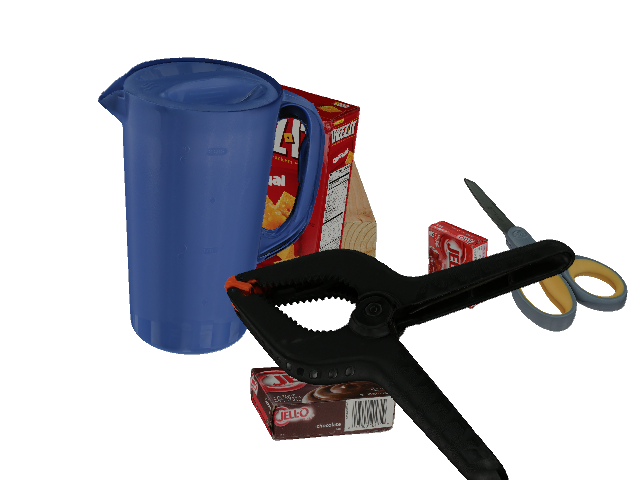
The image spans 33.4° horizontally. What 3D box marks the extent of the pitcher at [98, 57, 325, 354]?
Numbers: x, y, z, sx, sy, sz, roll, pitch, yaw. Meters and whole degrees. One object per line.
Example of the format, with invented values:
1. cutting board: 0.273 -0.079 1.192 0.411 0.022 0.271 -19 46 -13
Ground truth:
1. pitcher: -0.097 -0.027 0.924 0.149 0.243 0.144 24 32 31

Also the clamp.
1. clamp: 0.044 0.045 0.648 0.210 0.164 0.036 17 -33 26

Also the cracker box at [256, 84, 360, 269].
1. cracker box: -0.054 -0.063 1.203 0.164 0.214 0.072 19 27 24

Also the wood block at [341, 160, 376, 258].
1. wood block: 0.014 -0.028 1.428 0.090 0.090 0.206 -2 27 -6

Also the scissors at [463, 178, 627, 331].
1. scissors: 0.180 0.004 0.860 0.096 0.016 0.202 -1 36 -4

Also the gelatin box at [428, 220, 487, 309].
1. gelatin box: 0.166 0.029 1.299 0.030 0.089 0.073 -23 34 -34

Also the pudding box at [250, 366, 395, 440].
1. pudding box: 0.000 0.141 0.957 0.113 0.039 0.090 0 15 -16
